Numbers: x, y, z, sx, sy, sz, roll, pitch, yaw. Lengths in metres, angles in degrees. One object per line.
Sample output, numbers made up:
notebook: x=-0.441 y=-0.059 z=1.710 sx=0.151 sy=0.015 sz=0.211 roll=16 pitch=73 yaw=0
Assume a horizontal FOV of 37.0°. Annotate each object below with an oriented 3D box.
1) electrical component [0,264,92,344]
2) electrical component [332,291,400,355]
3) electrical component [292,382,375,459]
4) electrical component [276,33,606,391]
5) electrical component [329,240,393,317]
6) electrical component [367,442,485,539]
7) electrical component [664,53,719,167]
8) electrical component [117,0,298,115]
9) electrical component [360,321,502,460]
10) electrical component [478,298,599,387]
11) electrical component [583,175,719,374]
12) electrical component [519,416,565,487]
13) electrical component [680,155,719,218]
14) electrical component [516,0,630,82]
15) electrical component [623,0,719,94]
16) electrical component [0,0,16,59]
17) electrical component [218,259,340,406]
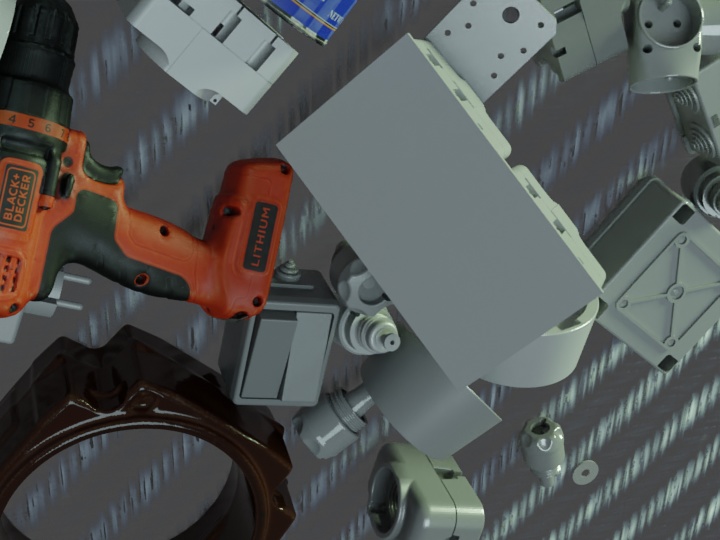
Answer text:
electrical component: x=-0.205 y=0.007 z=0.660 sx=0.077 sy=0.047 sz=0.065 roll=14 pitch=111 yaw=-25
electrical component: x=0.003 y=0.039 z=0.736 sx=0.040 sy=0.078 sz=0.040 roll=-7 pitch=106 yaw=-26
electrical component: x=-0.014 y=0.105 z=0.779 sx=0.062 sy=0.043 sz=0.043 roll=-38 pitch=122 yaw=5
electrical component: x=0.052 y=-0.037 z=0.659 sx=0.105 sy=0.060 sz=0.186 roll=-37 pitch=87 yaw=20
electrical component: x=0.000 y=0.000 z=0.719 sx=0.043 sy=0.062 sz=0.043 roll=-8 pitch=119 yaw=-15
electrical component: x=0.044 y=0.173 z=0.806 sx=0.059 sy=0.095 sz=0.053 roll=8 pitch=114 yaw=-23
electrical component: x=0.266 y=-0.130 z=0.752 sx=0.100 sy=0.048 sz=0.099 roll=-32 pitch=122 yaw=-1
electrical component: x=-0.091 y=-0.137 z=0.623 sx=0.089 sy=0.050 sz=0.055 roll=37 pitch=100 yaw=-31
electrical component: x=0.050 y=0.083 z=0.760 sx=0.064 sy=0.099 sz=0.099 roll=-43 pitch=122 yaw=13
electrical component: x=0.107 y=0.038 z=0.754 sx=0.108 sy=0.108 sz=0.060 roll=-5 pitch=123 yaw=-17
electrical component: x=0.221 y=0.004 z=0.803 sx=0.109 sy=0.056 sz=0.108 roll=35 pitch=101 yaw=-30
electrical component: x=0.148 y=0.150 z=0.867 sx=0.035 sy=0.035 sz=0.061 roll=-19 pitch=123 yaw=-9
electrical component: x=0.261 y=-0.057 z=0.776 sx=0.040 sy=0.078 sz=0.040 roll=-1 pitch=112 yaw=-2
electrical component: x=0.132 y=-0.175 z=0.681 sx=0.056 sy=0.050 sz=0.089 roll=-27 pitch=122 yaw=-3
electrical component: x=0.212 y=-0.157 z=0.697 sx=0.079 sy=0.044 sz=0.077 roll=-2 pitch=84 yaw=-5
electrical component: x=-0.222 y=-0.122 z=0.557 sx=0.064 sy=0.099 sz=0.099 roll=21 pitch=108 yaw=-34
electrical component: x=-0.053 y=0.041 z=0.722 sx=0.062 sy=0.061 sz=0.096 roll=4 pitch=115 yaw=-21
